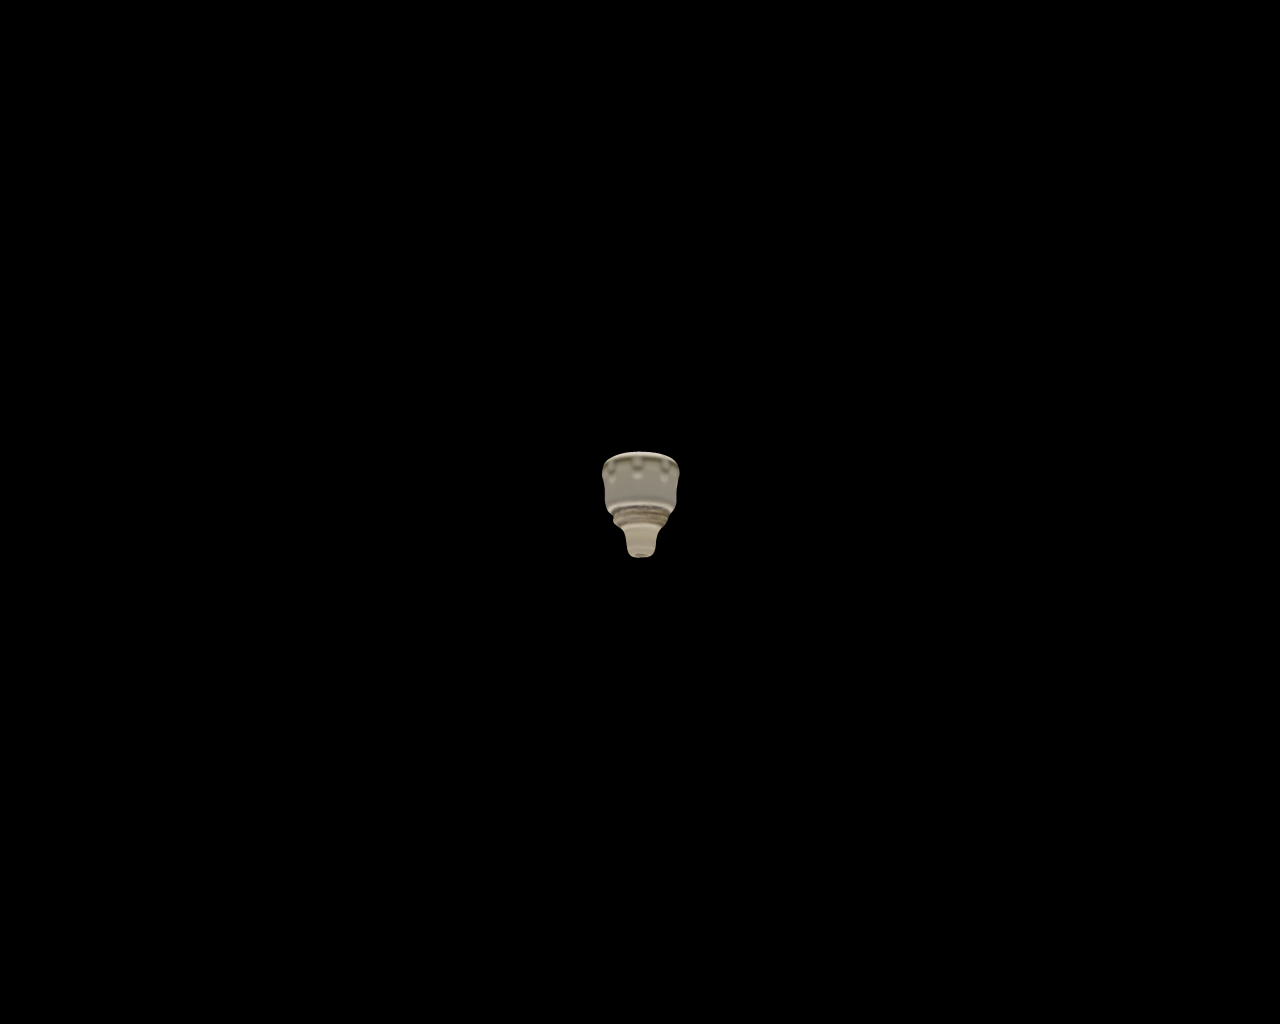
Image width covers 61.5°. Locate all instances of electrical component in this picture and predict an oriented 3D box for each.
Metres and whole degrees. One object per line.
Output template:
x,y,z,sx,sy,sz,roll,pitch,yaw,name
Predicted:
0.001,-0.003,0.650,0.048,0.062,0.048,0,-14,0,electrical component
